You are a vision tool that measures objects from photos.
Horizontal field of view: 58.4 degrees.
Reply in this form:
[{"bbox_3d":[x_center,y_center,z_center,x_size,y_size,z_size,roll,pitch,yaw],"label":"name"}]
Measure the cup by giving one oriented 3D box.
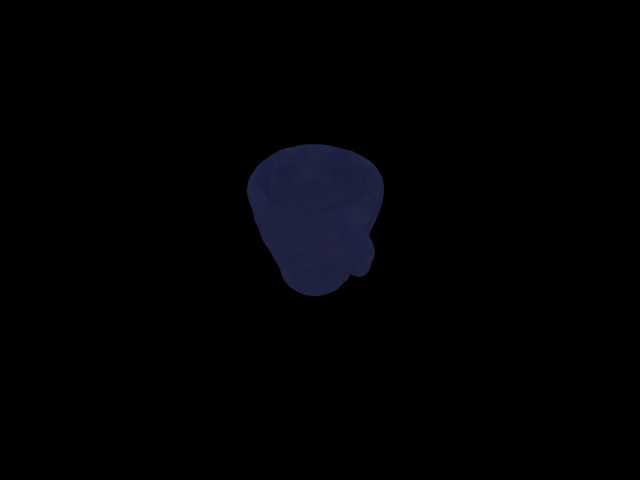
[{"bbox_3d":[0.004,0.001,0.400,0.092,0.095,0.117,-19,46,-19],"label":"cup"}]
